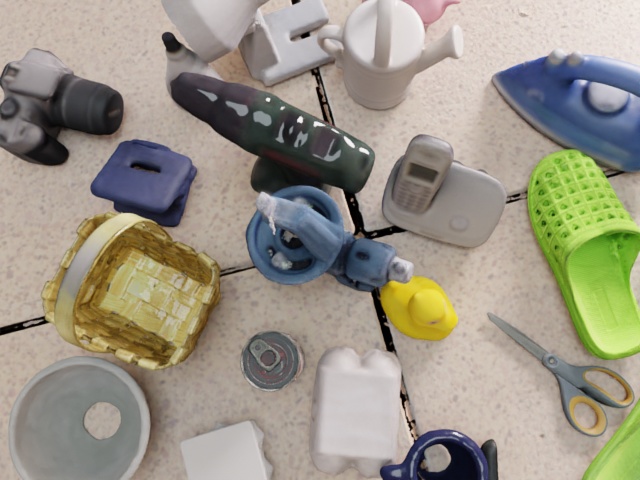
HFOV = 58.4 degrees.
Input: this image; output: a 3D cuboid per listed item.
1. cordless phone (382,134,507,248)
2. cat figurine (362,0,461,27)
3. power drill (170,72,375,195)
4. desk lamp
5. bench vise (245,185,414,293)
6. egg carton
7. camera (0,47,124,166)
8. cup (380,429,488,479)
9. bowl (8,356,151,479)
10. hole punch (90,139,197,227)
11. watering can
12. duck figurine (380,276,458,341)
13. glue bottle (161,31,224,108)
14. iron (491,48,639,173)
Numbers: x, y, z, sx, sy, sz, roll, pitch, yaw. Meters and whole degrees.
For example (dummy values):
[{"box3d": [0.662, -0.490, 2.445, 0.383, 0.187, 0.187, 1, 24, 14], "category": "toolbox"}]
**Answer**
[{"box3d": [0.153, -0.061, 0.679, 0.147, 0.185, 0.094, 16, 80, 5], "category": "cordless phone"}, {"box3d": [0.119, -0.325, 0.764, 0.127, 0.118, 0.067, 40, 83, 8], "category": "cat figurine"}, {"box3d": [-0.049, -0.107, 0.681, 0.229, 0.208, 0.076, 20, 81, 5], "category": "power drill"}, {"box3d": [-0.081, -0.289, 0.714, 0.203, 0.213, 0.118, -22, 79, -2], "category": "desk lamp"}, {"box3d": [0.006, -0.009, 0.656, 0.207, 0.220, 0.121, 1, 79, 2], "category": "bench vise"}, {"box3d": [0.042, 0.206, 0.691, 0.107, 0.069, 0.150, 3, 79, 2], "category": "egg carton"}, {"box3d": [-0.344, -0.173, 0.757, 0.136, 0.101, 0.143, 15, 80, 4], "category": "camera"}, {"box3d": [0.126, 0.263, 0.665, 0.117, 0.095, 0.092, -4, 79, 1], "category": "cup"}, {"box3d": [-0.277, 0.225, 0.693, 0.167, 0.075, 0.167, 0, 79, 2], "category": "bowl"}, {"box3d": [-0.226, -0.080, 0.741, 0.108, 0.091, 0.101, 15, 80, 5], "category": "hole punch"}, {"box3d": [0.086, -0.249, 0.712, 0.173, 0.194, 0.101, -14, 79, -1], "category": "watering can"}, {"box3d": [0.124, 0.081, 0.704, 0.104, 0.086, 0.077, 35, 82, 8], "category": "duck figurine"}, {"box3d": [-0.166, -0.212, 0.722, 0.078, 0.173, 0.037, 8, 80, 3], "category": "glue bottle"}, {"box3d": [0.352, -0.185, 0.719, 0.258, 0.141, 0.119, 24, 81, 6], "category": "iron"}]
